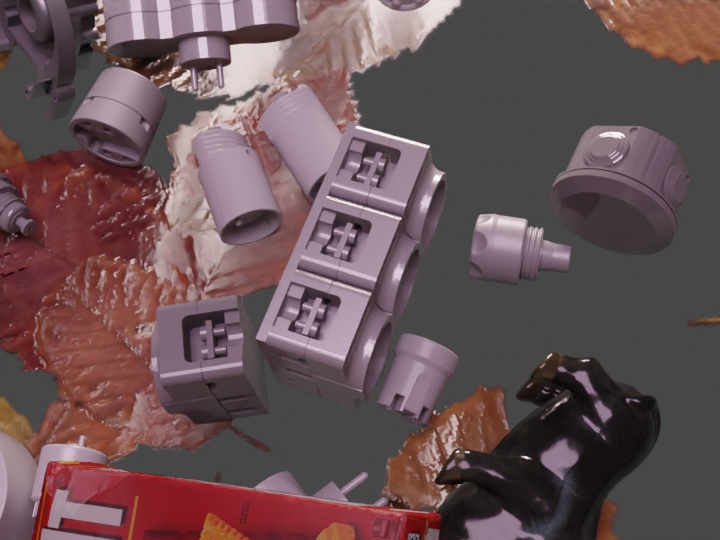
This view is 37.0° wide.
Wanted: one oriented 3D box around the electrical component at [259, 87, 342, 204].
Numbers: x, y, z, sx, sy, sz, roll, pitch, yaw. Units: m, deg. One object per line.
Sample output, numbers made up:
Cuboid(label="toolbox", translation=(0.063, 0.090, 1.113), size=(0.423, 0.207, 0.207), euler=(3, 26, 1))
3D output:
Cuboid(label="electrical component", translation=(-0.036, -0.089, 0.730), size=(0.043, 0.043, 0.081), euler=(-30, 67, -7))

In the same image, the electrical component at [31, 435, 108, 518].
Cuboid(label="electrical component", translation=(-0.178, 0.140, 0.647), size=(0.040, 0.040, 0.078), euler=(4, 67, 7))

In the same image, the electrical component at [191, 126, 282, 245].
Cuboid(label="electrical component", translation=(-0.086, -0.062, 0.724), size=(0.043, 0.043, 0.081), euler=(-21, 66, -4))

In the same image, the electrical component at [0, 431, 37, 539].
Cuboid(label="electrical component", translation=(-0.252, 0.139, 0.644), size=(0.108, 0.060, 0.108), euler=(-2, 66, 5))

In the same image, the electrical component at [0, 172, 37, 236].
Cuboid(label="electrical component", translation=(-0.254, -0.048, 0.736), size=(0.078, 0.040, 0.040), euler=(32, 73, 18))

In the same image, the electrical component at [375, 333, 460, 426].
Cuboid(label="electrical component", translation=(0.034, 0.068, 0.658), size=(0.040, 0.040, 0.046), euler=(21, 76, 14))

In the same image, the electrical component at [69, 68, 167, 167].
Cuboid(label="electrical component", translation=(-0.166, -0.107, 0.746), size=(0.055, 0.055, 0.047), euler=(15, 65, 12))

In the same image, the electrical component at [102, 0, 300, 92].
Cuboid(label="electrical component", translation=(-0.112, -0.164, 0.767), size=(0.138, 0.052, 0.073), euler=(-6, 87, 3))

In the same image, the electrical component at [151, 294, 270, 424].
Cuboid(label="electrical component", translation=(-0.091, 0.056, 0.647), size=(0.056, 0.089, 0.050), euler=(-9, 66, 2))

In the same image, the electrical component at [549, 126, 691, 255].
Cuboid(label="electrical component", translation=(0.164, -0.049, 0.674), size=(0.080, 0.080, 0.051), euler=(22, 65, 14))

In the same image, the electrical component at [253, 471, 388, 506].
Cuboid(label="electrical component", translation=(-0.022, 0.150, 0.625), size=(0.079, 0.043, 0.077), euler=(-36, 68, -10))

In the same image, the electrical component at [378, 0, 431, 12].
Cuboid(label="electrical component", translation=(0.031, -0.220, 0.770), size=(0.048, 0.062, 0.048), euler=(-2, 67, 5))

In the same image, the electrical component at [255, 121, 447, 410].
Cuboid(label="electrical component", translation=(0.000, 0.000, 0.663), size=(0.062, 0.089, 0.150), euler=(17, 69, 13))

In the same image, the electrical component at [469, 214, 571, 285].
Cuboid(label="electrical component", translation=(0.102, -0.011, 0.683), size=(0.062, 0.043, 0.043), euler=(9, 68, 8))
